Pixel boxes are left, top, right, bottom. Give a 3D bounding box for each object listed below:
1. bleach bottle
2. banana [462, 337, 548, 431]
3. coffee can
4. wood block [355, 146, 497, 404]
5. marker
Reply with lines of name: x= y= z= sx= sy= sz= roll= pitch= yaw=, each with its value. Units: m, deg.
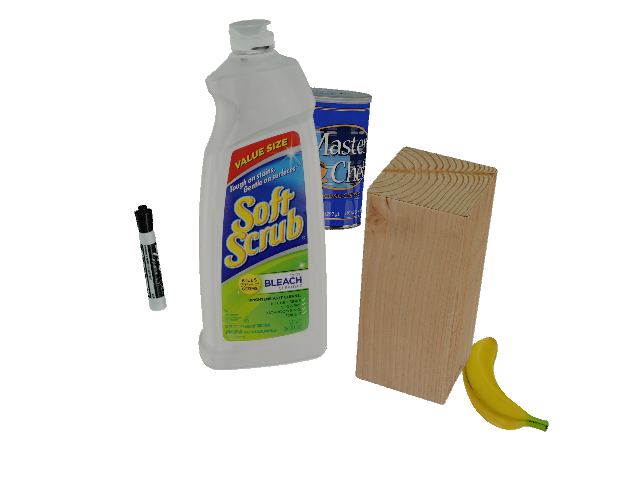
bleach bottle: x=-0.049 y=-0.033 z=0.782 sx=0.102 sy=0.251 sz=0.068 roll=-6 pitch=20 yaw=-5
banana: x=0.203 y=0.171 z=1.267 sx=0.069 sy=0.037 sz=0.198 roll=10 pitch=24 yaw=-15
coffee can: x=-0.001 y=-0.090 z=1.150 sx=0.103 sy=0.140 sz=0.103 roll=4 pitch=12 yaw=-1
wood block: x=0.093 y=0.033 z=0.961 sx=0.091 sy=0.206 sz=0.090 roll=16 pitch=37 yaw=20
marker: x=-0.187 y=0.019 z=1.171 sx=0.020 sy=0.121 sz=0.020 roll=-5 pitch=21 yaw=2
